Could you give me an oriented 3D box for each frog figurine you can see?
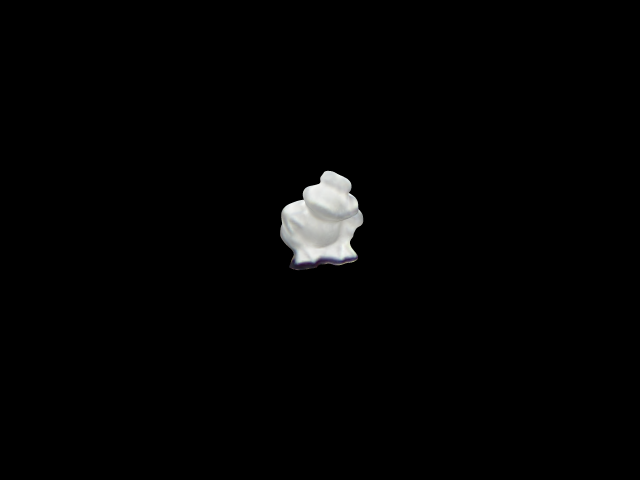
[{"bbox_3d":[0.003,-0.043,0.850,0.137,0.157,0.125,3,23,7],"label":"frog figurine"}]
